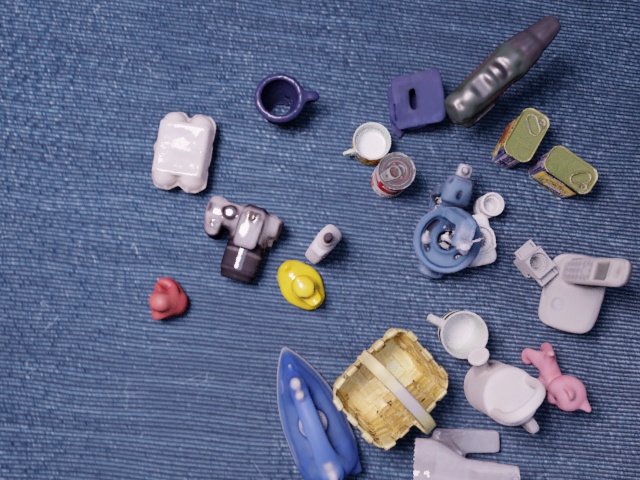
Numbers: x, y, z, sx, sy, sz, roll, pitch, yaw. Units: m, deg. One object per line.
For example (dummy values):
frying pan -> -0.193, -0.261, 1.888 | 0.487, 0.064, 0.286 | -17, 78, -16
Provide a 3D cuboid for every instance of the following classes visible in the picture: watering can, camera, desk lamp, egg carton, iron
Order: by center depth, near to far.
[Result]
desk lamp -> 0.237, 0.388, 0.970 | 0.203, 0.213, 0.118 | 1, 84, -3
watering can -> 0.320, 0.265, 0.996 | 0.173, 0.194, 0.101 | 29, 84, 0
iron -> -0.016, 0.314, 0.998 | 0.118, 0.141, 0.258 | -23, 86, -5
camera -> -0.150, 0.002, 1.040 | 0.143, 0.100, 0.137 | 17, 84, -1
egg carton -> -0.253, -0.163, 1.065 | 0.107, 0.069, 0.150 | 8, 84, -2

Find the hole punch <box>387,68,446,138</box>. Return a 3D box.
hole punch -> 0.181, -0.260, 1.088 | 0.101, 0.091, 0.109 | -6, 85, -4

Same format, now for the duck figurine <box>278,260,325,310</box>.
duck figurine -> -0.034, 0.082, 1.047 | 0.077, 0.086, 0.104 | -40, 88, -6

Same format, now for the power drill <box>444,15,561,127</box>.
power drill -> 0.310, -0.289, 1.040 | 0.230, 0.208, 0.075 | -43, 88, -6

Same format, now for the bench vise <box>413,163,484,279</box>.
bench vise -> 0.226, -0.038, 1.006 | 0.121, 0.219, 0.207 | -2, 85, -3

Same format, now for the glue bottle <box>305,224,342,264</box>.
glue bottle -> 0.009, 0.004, 1.013 | 0.037, 0.173, 0.078 | 40, 84, 1

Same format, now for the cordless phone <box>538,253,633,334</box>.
cordless phone -> 0.478, 0.095, 1.025 | 0.094, 0.185, 0.148 | 16, 84, -1

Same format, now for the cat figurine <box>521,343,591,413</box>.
cat figurine -> 0.435, 0.256, 1.042 | 0.067, 0.117, 0.128 | -21, 86, -5

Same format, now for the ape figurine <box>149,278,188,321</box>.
ape figurine -> -0.279, 0.109, 1.027 | 0.076, 0.092, 0.078 | 30, 84, 0

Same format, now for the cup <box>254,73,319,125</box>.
cup -> -0.061, -0.254, 1.072 | 0.118, 0.095, 0.092 | -7, 85, -4
